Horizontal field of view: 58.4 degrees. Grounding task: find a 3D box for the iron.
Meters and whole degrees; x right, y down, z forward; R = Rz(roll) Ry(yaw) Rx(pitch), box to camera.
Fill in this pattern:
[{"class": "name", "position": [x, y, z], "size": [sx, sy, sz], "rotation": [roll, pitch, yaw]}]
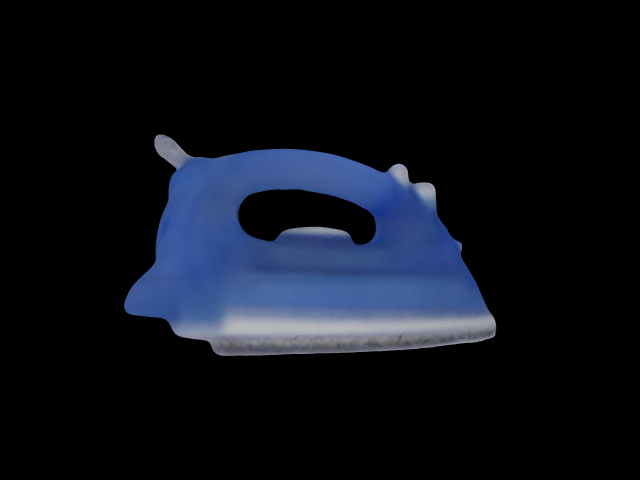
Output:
[{"class": "iron", "position": [0.004, 0.001, 0.400], "size": [0.258, 0.141, 0.118], "rotation": [0, 0, -13]}]
